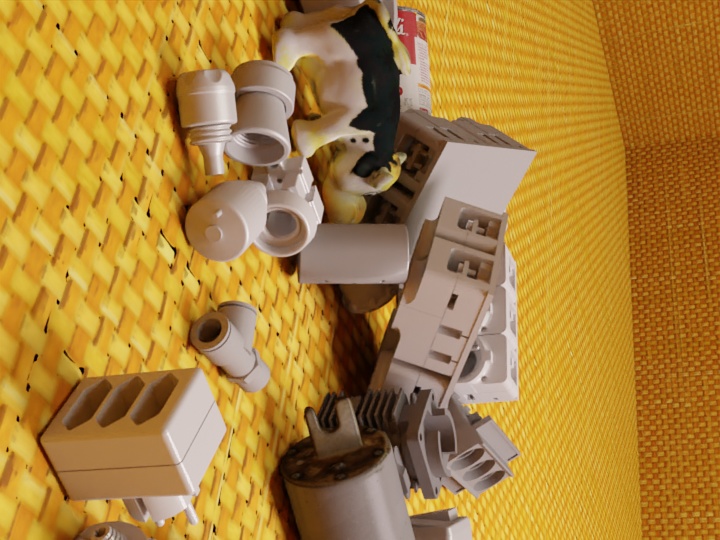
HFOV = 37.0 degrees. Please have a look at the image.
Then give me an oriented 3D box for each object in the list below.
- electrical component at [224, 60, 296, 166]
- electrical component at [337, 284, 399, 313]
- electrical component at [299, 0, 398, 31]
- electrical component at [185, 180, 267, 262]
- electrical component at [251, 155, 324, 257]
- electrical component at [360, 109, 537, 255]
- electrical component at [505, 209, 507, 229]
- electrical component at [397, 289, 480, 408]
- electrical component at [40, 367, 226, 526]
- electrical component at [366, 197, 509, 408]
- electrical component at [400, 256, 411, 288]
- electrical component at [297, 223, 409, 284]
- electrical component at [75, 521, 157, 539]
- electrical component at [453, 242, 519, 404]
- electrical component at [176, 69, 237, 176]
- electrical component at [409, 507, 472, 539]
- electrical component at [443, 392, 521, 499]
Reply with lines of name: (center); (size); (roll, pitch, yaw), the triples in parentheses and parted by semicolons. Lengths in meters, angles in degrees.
electrical component: (-0.065, -0.102, 0.698); (0.045, 0.045, 0.055); (51, 37, -57)
electrical component: (0.000, 0.000, 0.852); (0.062, 0.048, 0.048); (65, 25, -25)
electrical component: (-0.016, -0.225, 0.856); (0.108, 0.060, 0.108); (-7, 90, -71)
electrical component: (-0.076, -0.035, 0.653); (0.078, 0.040, 0.040); (-58, 137, -61)
electrical component: (-0.051, -0.041, 0.719); (0.055, 0.048, 0.066); (-82, 157, -55)
electrical component: (0.070, -0.076, 0.938); (0.186, 0.060, 0.105); (-6, 128, -59)
electrical component: (0.118, -0.053, 1.151); (0.051, 0.080, 0.080); (71, 22, -47)
electrical component: (0.075, 0.066, 0.994); (0.052, 0.074, 0.138); (53, 35, -55)
electrical component: (-0.099, 0.092, 0.506); (0.047, 0.066, 0.076); (-67, 145, -55)
electrical component: (0.054, 0.047, 0.851); (0.105, 0.060, 0.186); (-71, 179, -51)
electrical component: (0.046, -0.011, 0.983); (0.055, 0.045, 0.045); (-48, 128, -65)
electrical component: (-0.008, -0.012, 0.789); (0.079, 0.077, 0.043); (180, -90, -84)
electrical component: (-0.105, 0.149, 0.504); (0.043, 0.043, 0.081); (-72, 149, -50)
electrical component: (0.106, 0.051, 1.061); (0.061, 0.089, 0.150); (51, 37, -57)
electrical component: (-0.090, -0.087, 0.640); (0.035, 0.035, 0.061); (-19, 104, -70)
electrical component: (0.048, 0.218, 0.832); (0.062, 0.096, 0.061); (13, 71, -69)
electrical component: (0.101, 0.170, 1.039); (0.063, 0.079, 0.121); (60, 6, 32)
